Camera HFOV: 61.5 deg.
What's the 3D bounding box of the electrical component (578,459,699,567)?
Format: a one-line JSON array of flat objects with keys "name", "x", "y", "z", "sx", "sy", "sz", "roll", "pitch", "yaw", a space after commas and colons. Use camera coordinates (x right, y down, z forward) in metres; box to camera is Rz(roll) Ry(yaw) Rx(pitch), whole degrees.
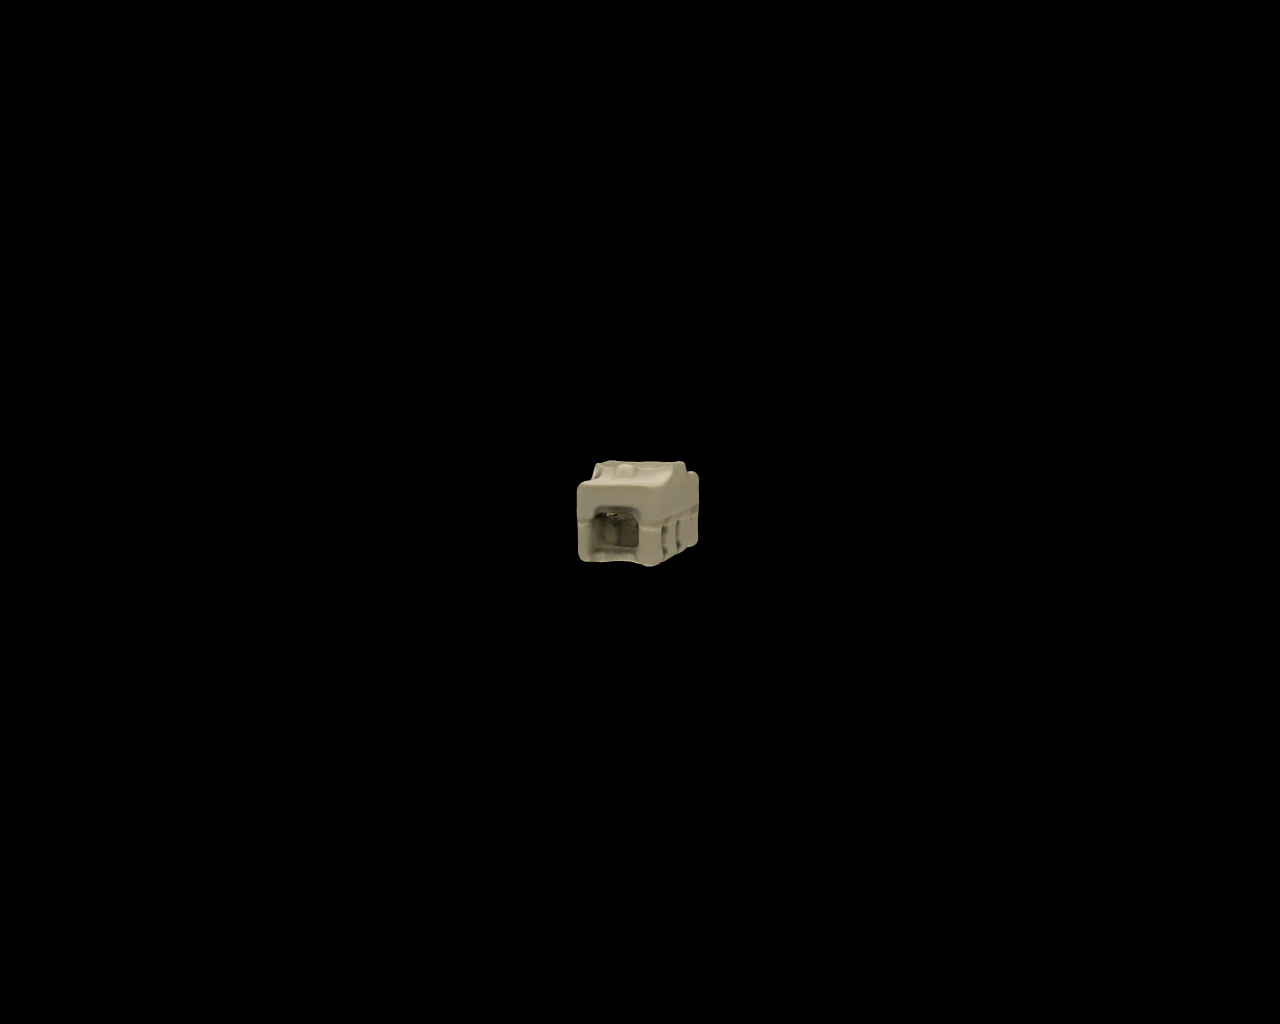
[{"name": "electrical component", "x": 0.001, "y": -0.003, "z": 0.650, "sx": 0.050, "sy": 0.055, "sz": 0.089, "roll": 3, "pitch": 8, "yaw": 19}]
